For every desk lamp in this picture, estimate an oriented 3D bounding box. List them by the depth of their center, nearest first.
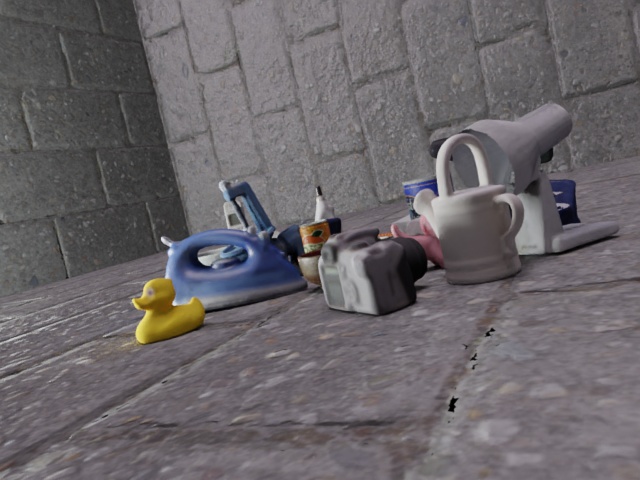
[{"bbox_3d":[0.312,-0.087,0.846,0.204,0.213,0.117,-15,6,-22],"label":"desk lamp"}]

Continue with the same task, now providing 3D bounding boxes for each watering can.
[{"bbox_3d":[0.196,-0.045,0.774,0.172,0.194,0.101,-9,6,38],"label":"watering can"}]

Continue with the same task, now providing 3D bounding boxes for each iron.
[{"bbox_3d":[-0.158,0.040,1.005,0.258,0.141,0.119,-12,5,11],"label":"iron"}]

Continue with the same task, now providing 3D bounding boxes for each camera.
[{"bbox_3d":[0.081,0.030,0.759,0.137,0.101,0.142,-15,6,-27],"label":"camera"}]

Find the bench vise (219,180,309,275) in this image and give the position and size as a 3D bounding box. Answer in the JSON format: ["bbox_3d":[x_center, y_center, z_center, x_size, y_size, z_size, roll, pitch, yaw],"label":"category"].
[{"bbox_3d":[-0.121,-0.021,1.153,0.121,0.220,0.208,-7,7,44],"label":"bench vise"}]

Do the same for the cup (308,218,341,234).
[{"bbox_3d":[0.012,0.005,1.259,0.091,0.095,0.117,-13,5,-5],"label":"cup"}]

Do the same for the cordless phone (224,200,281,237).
[{"bbox_3d":[-0.176,-0.023,1.513,0.148,0.185,0.094,-14,5,-13],"label":"cordless phone"}]

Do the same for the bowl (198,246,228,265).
[{"bbox_3d":[-0.239,0.062,1.356,0.167,0.075,0.167,-12,5,1],"label":"bowl"}]

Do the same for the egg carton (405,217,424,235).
[{"bbox_3d":[0.238,-0.016,1.075,0.107,0.069,0.149,-17,6,-39],"label":"egg carton"}]

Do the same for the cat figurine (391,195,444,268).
[{"bbox_3d":[0.173,-0.012,0.910,0.128,0.118,0.067,-13,5,-8],"label":"cat figurine"}]

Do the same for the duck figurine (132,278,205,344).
[{"bbox_3d":[-0.227,0.098,0.849,0.105,0.086,0.077,-15,6,-27],"label":"duck figurine"}]

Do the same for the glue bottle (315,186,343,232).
[{"bbox_3d":[0.014,-0.060,1.534,0.078,0.173,0.037,-14,5,-18],"label":"glue bottle"}]

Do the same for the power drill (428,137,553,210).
[{"bbox_3d":[0.343,-0.115,1.122,0.229,0.208,0.076,-11,5,12],"label":"power drill"}]

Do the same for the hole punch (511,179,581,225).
[{"bbox_3d":[0.393,-0.055,0.995,0.108,0.091,0.101,-9,6,32],"label":"hole punch"}]
